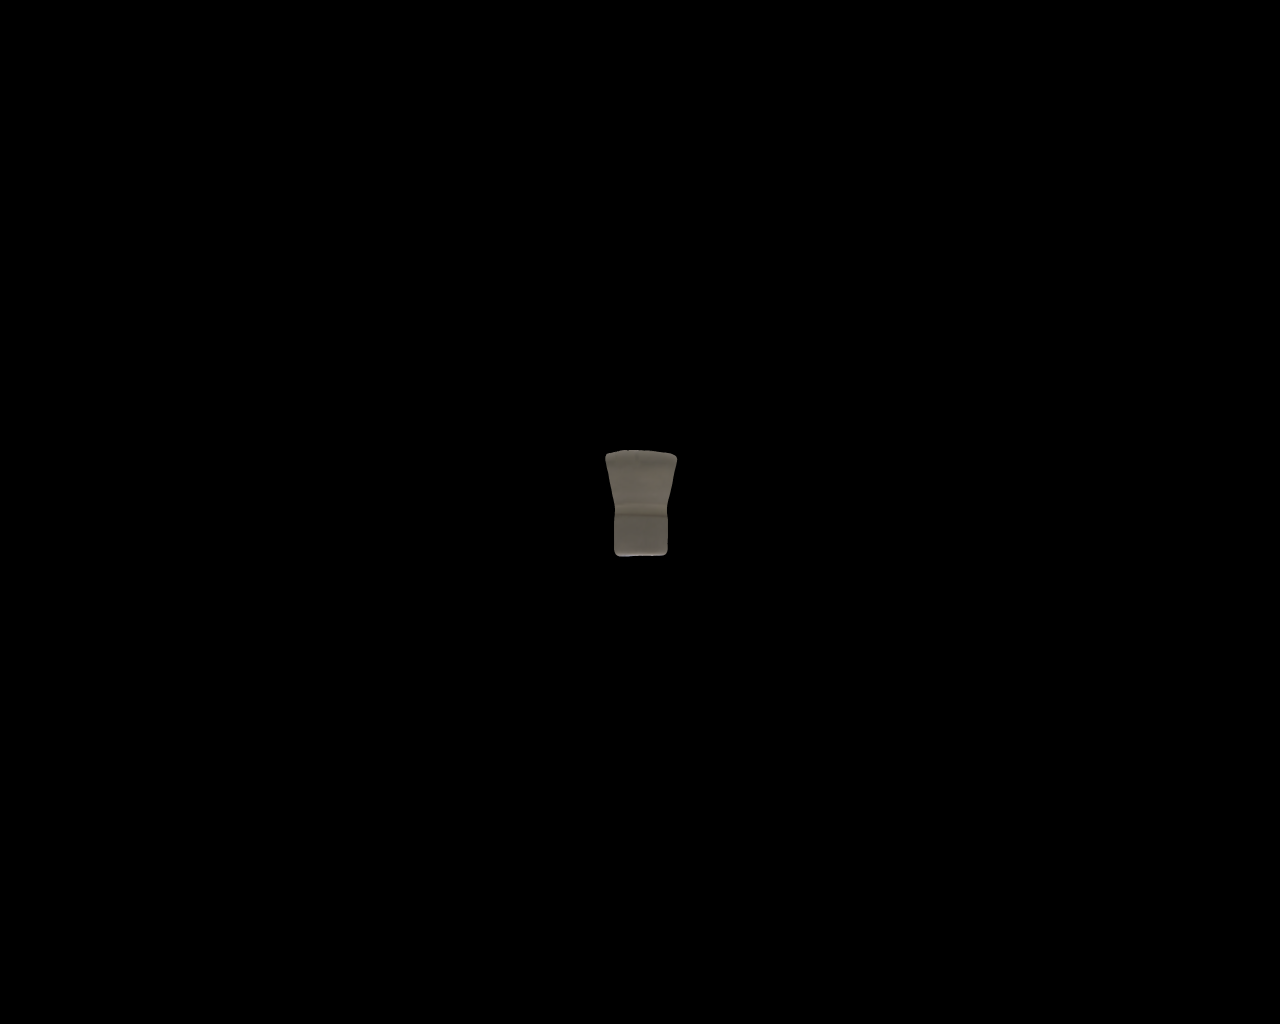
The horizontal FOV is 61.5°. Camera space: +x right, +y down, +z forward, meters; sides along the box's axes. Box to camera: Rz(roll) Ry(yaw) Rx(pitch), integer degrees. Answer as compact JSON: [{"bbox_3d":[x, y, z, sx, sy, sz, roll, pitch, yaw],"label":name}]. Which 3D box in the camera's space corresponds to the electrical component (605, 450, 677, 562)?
[{"bbox_3d":[0.001,-0.003,0.650,0.044,0.065,0.044,0,-4,0],"label":"electrical component"}]
